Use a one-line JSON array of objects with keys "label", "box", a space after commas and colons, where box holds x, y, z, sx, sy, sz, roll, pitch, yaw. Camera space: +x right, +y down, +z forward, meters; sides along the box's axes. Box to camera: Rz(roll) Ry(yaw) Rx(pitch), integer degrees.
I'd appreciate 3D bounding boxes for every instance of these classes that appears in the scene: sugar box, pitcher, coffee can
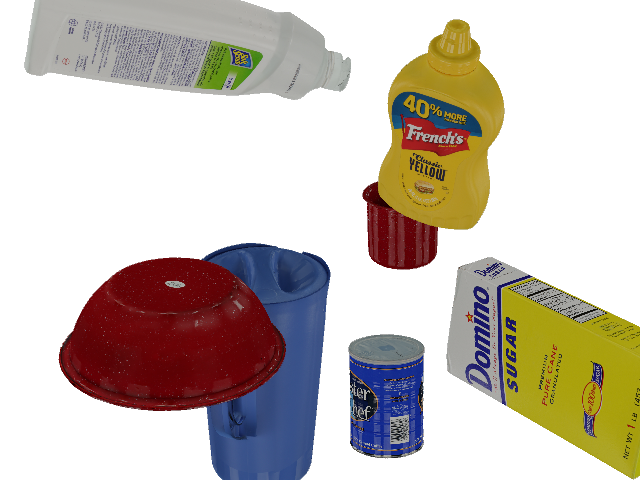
[{"label": "sugar box", "box": [0.169, 0.086, 0.766, 0.048, 0.093, 0.176, -16, 29, -40]}, {"label": "pitcher", "box": [-0.064, 0.137, 1.088, 0.149, 0.243, 0.145, -10, 28, -23]}, {"label": "coffee can", "box": [0.090, 0.211, 1.456, 0.103, 0.140, 0.103, -1, 14, 0]}]

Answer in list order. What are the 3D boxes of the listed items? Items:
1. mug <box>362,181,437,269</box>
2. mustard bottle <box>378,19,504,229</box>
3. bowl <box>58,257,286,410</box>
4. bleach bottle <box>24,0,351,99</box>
[{"label": "mug", "box": [0.103, -0.023, 1.256, 0.093, 0.081, 0.117, 18, 33, 34]}, {"label": "mustard bottle", "box": [0.102, -0.099, 0.889, 0.096, 0.192, 0.058, 23, 48, 18]}, {"label": "bowl", "box": [-0.104, 0.055, 0.756, 0.162, 0.055, 0.162, 2, 23, -1]}, {"label": "bleach bottle", "box": [-0.101, -0.154, 0.849, 0.250, 0.068, 0.103, 11, -31, -16]}]
